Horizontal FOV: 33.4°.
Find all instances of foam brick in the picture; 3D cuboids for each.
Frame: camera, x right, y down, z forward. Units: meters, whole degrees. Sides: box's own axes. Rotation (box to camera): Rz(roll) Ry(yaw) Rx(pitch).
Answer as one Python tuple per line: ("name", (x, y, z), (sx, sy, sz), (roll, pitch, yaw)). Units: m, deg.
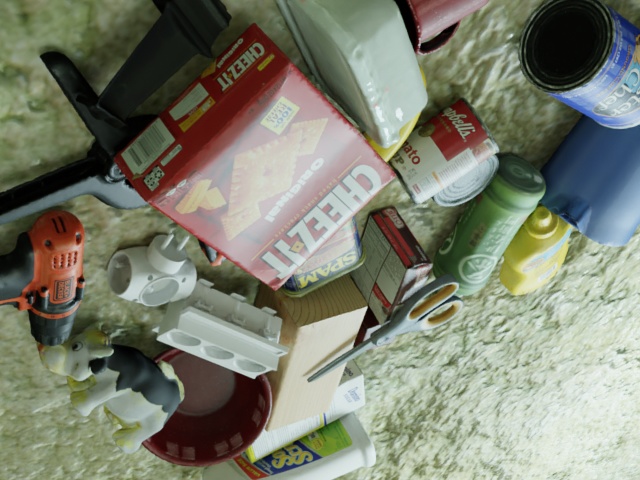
("foam brick", (0.054, 0.086, 1.265), (0.052, 0.078, 0.051), (-15, 143, -25))

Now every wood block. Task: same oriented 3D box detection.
("wood block", (-0.026, 0.120, 1.235), (0.090, 0.090, 0.206), (-14, 143, -26))

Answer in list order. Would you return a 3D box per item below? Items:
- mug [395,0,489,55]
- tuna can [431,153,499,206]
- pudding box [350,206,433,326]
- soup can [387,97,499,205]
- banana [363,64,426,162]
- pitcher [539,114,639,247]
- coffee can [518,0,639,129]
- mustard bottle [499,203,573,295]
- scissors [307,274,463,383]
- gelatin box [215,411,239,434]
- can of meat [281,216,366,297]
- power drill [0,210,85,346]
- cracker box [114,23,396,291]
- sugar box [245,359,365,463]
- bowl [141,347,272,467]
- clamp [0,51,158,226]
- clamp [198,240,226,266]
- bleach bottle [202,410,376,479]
("mug", (0.092, -0.206, 0.893), (0.081, 0.093, 0.117), (-31, 138, -10))
("tuna can", (0.152, -0.077, 1.169), (0.086, 0.034, 0.086), (-22, 146, -16))
("pudding box", (0.078, 0.032, 1.203), (0.039, 0.090, 0.114), (-12, 143, -26))
("soup can", (0.123, -0.090, 1.096), (0.102, 0.068, 0.068), (-34, 148, 4))
("banana", (0.053, -0.108, 1.049), (0.069, 0.037, 0.198), (16, 126, -19))
("pitcher", (0.360, -0.125, 1.207), (0.144, 0.149, 0.243), (13, 126, -24))
("coffee can", (0.279, -0.178, 1.074), (0.140, 0.103, 0.103), (14, 126, -48))
("mustard bottle", (0.268, 0.002, 1.316), (0.096, 0.058, 0.191), (-37, 159, -7))
("scissors", (0.083, 0.109, 1.211), (0.202, 0.016, 0.096), (-41, 146, 18))
("gelatin box", (-0.129, 0.205, 1.277), (0.089, 0.073, 0.030), (-35, 149, 5))
("can of meat", (-0.007, 0.001, 1.123), (0.102, 0.057, 0.084), (-27, 145, -7))
("power drill", (-0.303, 0.055, 0.951), (0.187, 0.057, 0.185), (-15, 147, -27))
("cracker box", (-0.048, -0.063, 0.932), (0.164, 0.072, 0.213), (-43, 144, 5))
("sugar box", (-0.026, 0.222, 1.414), (0.176, 0.048, 0.093), (-27, 147, -14))
("bowl", (-0.137, 0.175, 1.210), (0.162, 0.055, 0.162), (-3, 113, -8))
("clamp", (-0.176, -0.077, 0.895), (0.209, 0.036, 0.165), (-1, 131, -43))
("clamp", (-0.065, -0.046, 1.028), (0.120, 0.039, 0.172), (-4, 139, -29))
("bleach bottle", (-0.056, 0.310, 1.451), (0.250, 0.103, 0.068), (-23, 142, -13))
